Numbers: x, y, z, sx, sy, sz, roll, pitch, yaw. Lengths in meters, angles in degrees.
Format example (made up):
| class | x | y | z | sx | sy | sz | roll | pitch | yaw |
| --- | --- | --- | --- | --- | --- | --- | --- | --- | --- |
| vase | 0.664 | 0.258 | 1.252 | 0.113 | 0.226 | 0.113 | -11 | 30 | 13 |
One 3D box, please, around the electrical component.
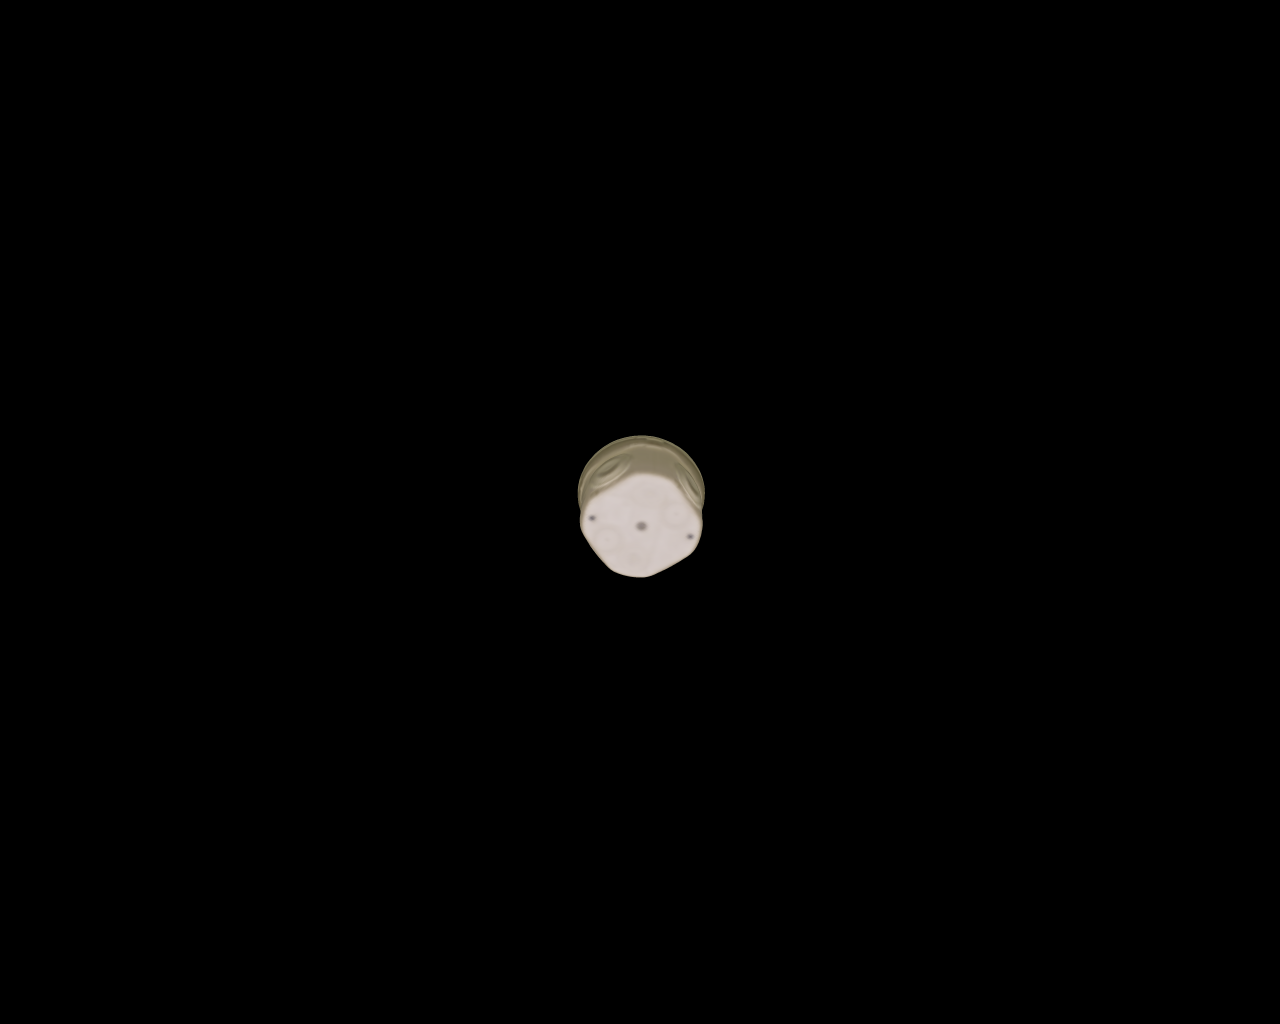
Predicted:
| class | x | y | z | sx | sy | sz | roll | pitch | yaw |
| --- | --- | --- | --- | --- | --- | --- | --- | --- | --- |
| electrical component | 0.001 | -0.003 | 0.650 | 0.080 | 0.080 | 0.051 | 0 | 27 | 0 |
